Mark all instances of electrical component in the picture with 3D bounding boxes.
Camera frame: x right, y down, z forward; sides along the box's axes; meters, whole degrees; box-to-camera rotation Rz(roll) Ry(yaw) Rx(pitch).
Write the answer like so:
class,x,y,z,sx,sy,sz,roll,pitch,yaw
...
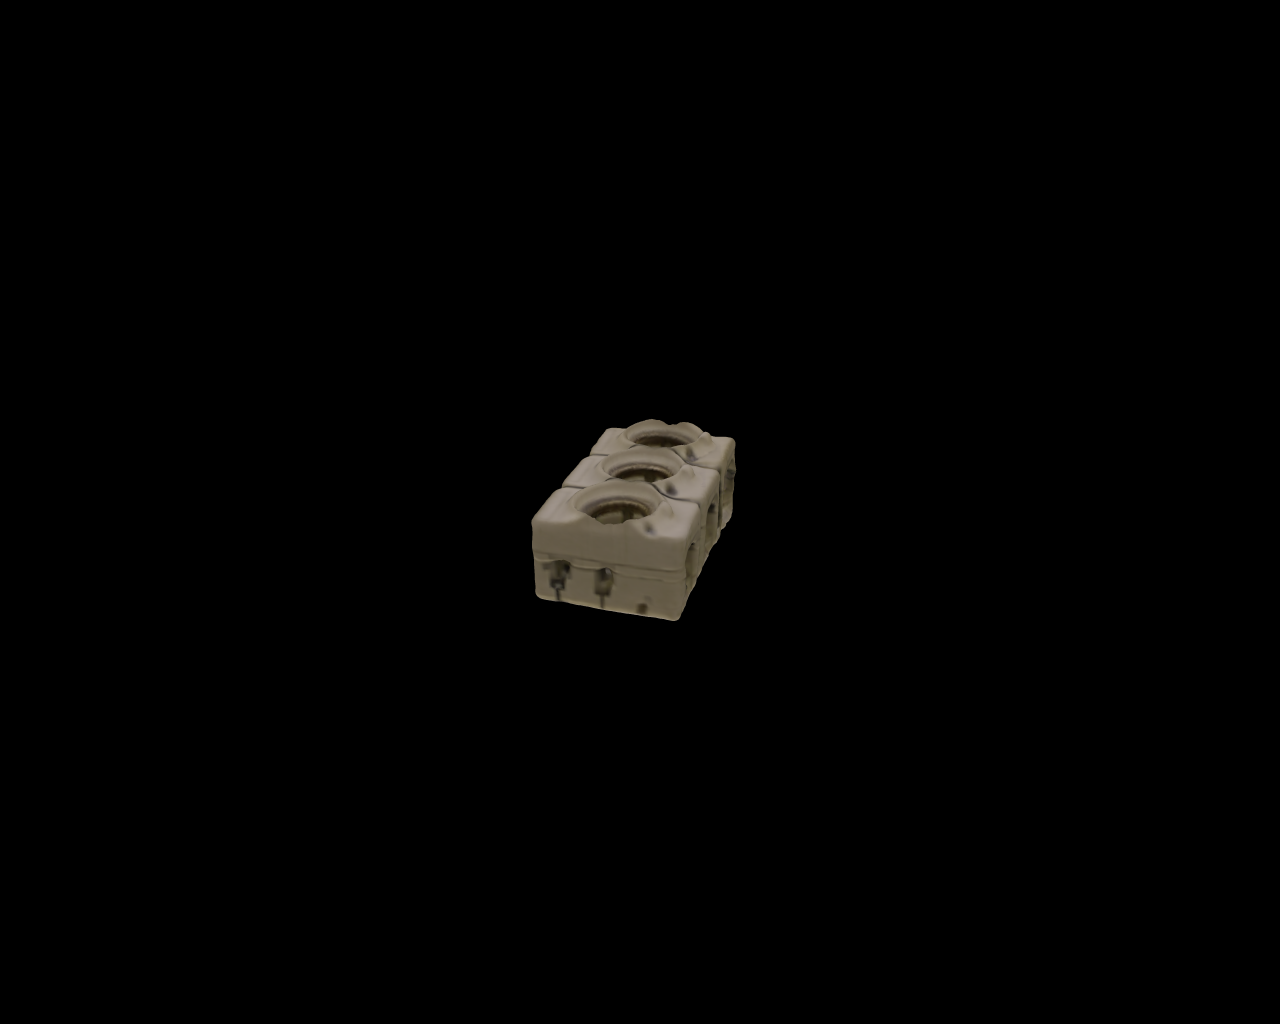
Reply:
class,x,y,z,sx,sy,sz,roll,pitch,yaw
electrical component,0.001,-0.003,0.650,0.089,0.061,0.150,7,27,14
